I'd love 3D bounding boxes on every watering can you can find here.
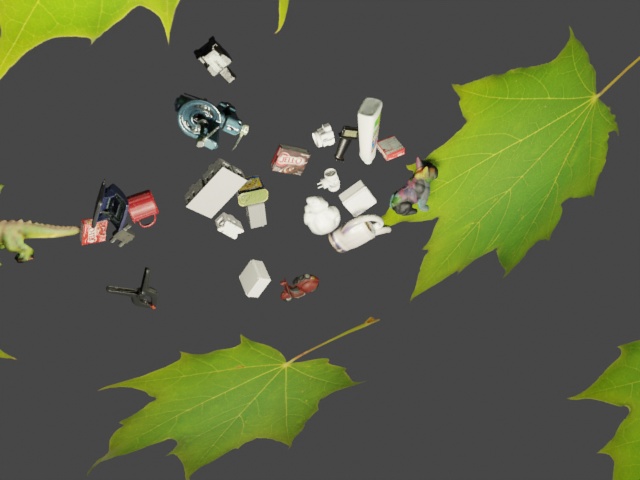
[{"bbox_3d":[0.165,-0.027,2.090,0.223,0.105,0.345,-28,162,17],"label":"watering can"}]

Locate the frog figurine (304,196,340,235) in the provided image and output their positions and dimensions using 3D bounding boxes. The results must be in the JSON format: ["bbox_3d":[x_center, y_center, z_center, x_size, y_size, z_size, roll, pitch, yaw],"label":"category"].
[{"bbox_3d":[0.006,-0.097,1.928,0.137,0.125,0.156,-5,150,2],"label":"frog figurine"}]

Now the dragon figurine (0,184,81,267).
[{"bbox_3d":[-0.915,-0.051,1.464,0.414,0.124,0.237,-24,136,-32],"label":"dragon figurine"}]
